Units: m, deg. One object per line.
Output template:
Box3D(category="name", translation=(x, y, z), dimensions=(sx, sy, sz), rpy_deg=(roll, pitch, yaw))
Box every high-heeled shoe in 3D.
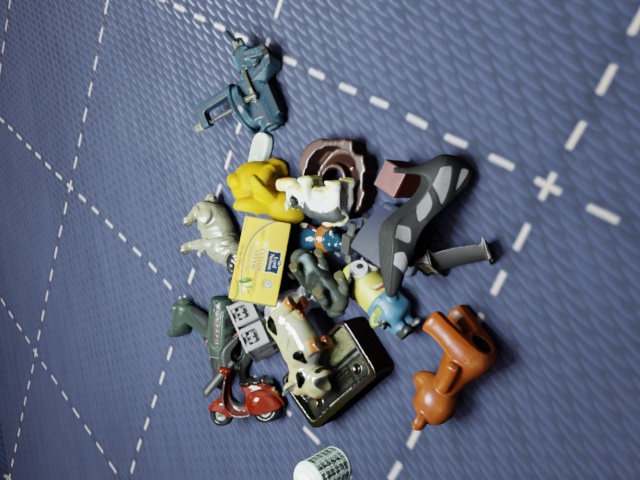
Box3D(category="high-heeled shoe", translation=(0.182, -0.023, 0.912), dimensions=(0.086, 0.145, 0.248), rpy_deg=(-153, 68, -80))

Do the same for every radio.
Box3D(category="radio", translation=(0.034, 0.272, 1.094), dimensions=(0.229, 0.073, 0.131), rpy_deg=(-50, 63, 31))

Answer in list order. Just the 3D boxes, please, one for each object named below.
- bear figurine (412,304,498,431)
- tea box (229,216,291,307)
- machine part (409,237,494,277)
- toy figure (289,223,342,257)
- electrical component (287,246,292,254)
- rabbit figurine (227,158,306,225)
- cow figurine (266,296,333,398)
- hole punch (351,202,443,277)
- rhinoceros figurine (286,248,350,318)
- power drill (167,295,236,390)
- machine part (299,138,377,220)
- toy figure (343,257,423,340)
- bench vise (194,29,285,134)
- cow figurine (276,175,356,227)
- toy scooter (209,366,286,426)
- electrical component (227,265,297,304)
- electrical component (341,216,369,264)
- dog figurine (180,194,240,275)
Box3D(category="bear figurine", translation=(0.209, 0.224, 0.922), dimensions=(0.132, 0.120, 0.195), rpy_deg=(52, 128, 28))
Box3D(category="tea box", translation=(-0.119, 0.045, 1.085), dimensions=(0.098, 0.068, 0.169), rpy_deg=(9, 78, -1))
Box3D(category="machine part", translation=(0.228, 0.034, 0.923), dimensions=(0.139, 0.084, 0.039), rpy_deg=(-17, 57, 31))
Box3D(category="toy figure", translation=(-0.004, -0.004, 1.109), dimensions=(0.155, 0.064, 0.058), rpy_deg=(5, 55, 42))
Box3D(category="electrical component", translation=(-0.107, 0.015, 1.214), dimensions=(0.078, 0.045, 0.102), rpy_deg=(37, 122, 1))
Box3D(category="rabbit figurine", translation=(-0.105, -0.097, 1.133), dimensions=(0.173, 0.162, 0.122), rpy_deg=(41, 106, 26))
Box3D(category="cow figurine", translation=(-0.042, 0.220, 1.053), dimensions=(0.127, 0.085, 0.195), rpy_deg=(-41, 71, 27))
Box3D(category="hole punch", translation=(0.133, -0.001, 0.985), dimensions=(0.142, 0.092, 0.115), rpy_deg=(37, 112, 35))
Box3D(category="rhinoceros figurine", translation=(-0.006, 0.074, 1.055), dimensions=(0.073, 0.112, 0.191), rpy_deg=(-38, 44, -10))
Box3D(category="power drill", translation=(-0.297, 0.242, 1.363), dimensions=(0.208, 0.086, 0.231), rpy_deg=(16, 102, 42))
Box3D(category="machine part", translation=(0.035, -0.120, 1.076), dimensions=(0.180, 0.056, 0.179), rpy_deg=(4, 97, 38))
Box3D(category="toy figure", translation=(0.110, 0.111, 1.016), dimensions=(0.180, 0.082, 0.089), rpy_deg=(50, 120, 23))
Box3D(category="bench vise", translation=(-0.190, -0.321, 1.192), dimensions=(0.241, 0.129, 0.223), rpy_deg=(-24, 97, 20))
Box3D(category="cow figurine", translation=(-0.013, -0.078, 1.043), dimensions=(0.168, 0.068, 0.098), rpy_deg=(9, 107, 37))
Box3D(category="toy scooter", translation=(-0.174, 0.351, 1.236), dimensions=(0.184, 0.075, 0.135), rpy_deg=(-9, 95, 10))
Box3D(category="electrical component", translation=(-0.135, 0.097, 1.183), dimensions=(0.115, 0.134, 0.058), rpy_deg=(-25, 77, 40))
Box3D(category="electrical component", translation=(0.071, 0.001, 1.049), dimensions=(0.021, 0.063, 0.093), rpy_deg=(35, 132, 39))
Box3D(category="dog figurine", translation=(-0.217, -0.011, 1.279), dimensions=(0.191, 0.121, 0.172), rpy_deg=(14, 106, 24))
